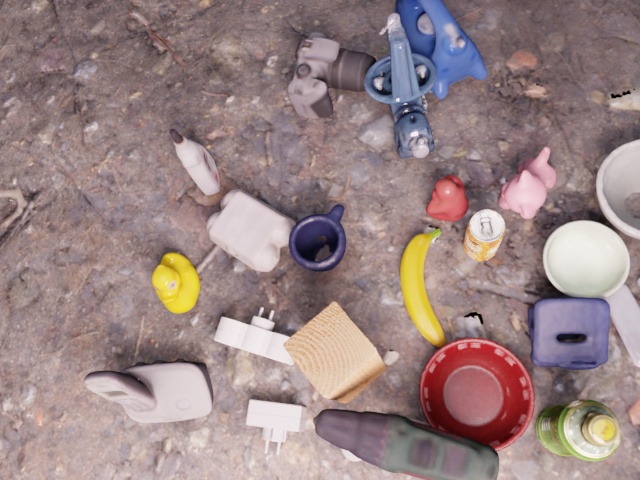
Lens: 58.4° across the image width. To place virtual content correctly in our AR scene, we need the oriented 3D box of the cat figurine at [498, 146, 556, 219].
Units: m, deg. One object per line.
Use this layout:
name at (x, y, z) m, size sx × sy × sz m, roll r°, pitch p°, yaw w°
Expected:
cat figurine at (0.327, -0.088, 0.896) m, size 0.067 × 0.118 × 0.128 m, roll 28°, pitch 79°, yaw 17°

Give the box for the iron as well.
iron at (0.192, -0.384, 1.004) m, size 0.118 × 0.141 × 0.258 m, roll -26°, pitch 70°, yaw 1°

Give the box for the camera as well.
camera at (0.024, -0.299, 1.026) m, size 0.136 × 0.101 × 0.143 m, roll 12°, pitch 74°, yaw 13°

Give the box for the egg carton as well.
egg carton at (-0.118, -0.016, 0.974) m, size 0.150 × 0.069 × 0.107 m, roll 30°, pitch 79°, yaw 17°

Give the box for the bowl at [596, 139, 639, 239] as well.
bowl at (0.505, -0.067, 0.883) m, size 0.167 × 0.075 × 0.167 m, roll -3°, pitch 71°, yaw 9°

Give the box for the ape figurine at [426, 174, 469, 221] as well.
ape figurine at (0.205, -0.072, 0.926) m, size 0.078 × 0.092 × 0.076 m, roll -36°, pitch 70°, yaw -3°

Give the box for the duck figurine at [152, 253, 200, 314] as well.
duck figurine at (-0.251, 0.066, 0.960) m, size 0.077 × 0.086 × 0.104 m, roll -15°, pitch 70°, yaw 5°

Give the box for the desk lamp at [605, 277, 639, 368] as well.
desk lamp at (0.482, 0.124, 0.749) m, size 0.118 × 0.214 × 0.203 m, roll -21°, pitch 70°, yaw 3°

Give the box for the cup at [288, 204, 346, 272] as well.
cup at (0.009, 0.003, 0.932) m, size 0.091 × 0.095 × 0.118 m, roll 28°, pitch 79°, yaw 17°

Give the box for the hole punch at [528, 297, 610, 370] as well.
hole punch at (0.363, 0.136, 0.831) m, size 0.108 × 0.091 × 0.101 m, roll -1°, pitch 72°, yaw 9°

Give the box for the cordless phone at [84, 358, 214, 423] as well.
cordless phone at (-0.251, 0.222, 0.856) m, size 0.147 × 0.185 × 0.094 m, roll -10°, pitch 70°, yaw 6°

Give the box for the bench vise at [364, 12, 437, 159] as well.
bench vise at (0.148, -0.246, 0.924) m, size 0.121 × 0.220 × 0.207 m, roll -31°, pitch 70°, yaw -1°

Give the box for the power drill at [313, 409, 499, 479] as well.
power drill at (0.115, 0.275, 0.764) m, size 0.229 × 0.209 × 0.076 m, roll 11°, pitch 74°, yaw 13°

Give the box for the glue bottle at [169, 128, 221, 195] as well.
glue bottle at (-0.217, -0.142, 0.976) m, size 0.037 × 0.173 × 0.078 m, roll -22°, pitch 70°, yaw 2°
